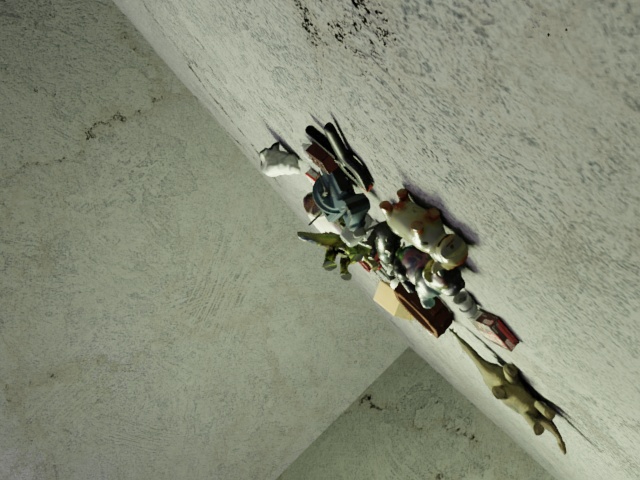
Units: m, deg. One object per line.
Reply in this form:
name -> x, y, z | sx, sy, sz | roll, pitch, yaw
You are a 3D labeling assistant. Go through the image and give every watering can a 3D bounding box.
watering can -> 0.006, -0.100, 1.993 | 0.220, 0.104, 0.353 | 53, 173, -39

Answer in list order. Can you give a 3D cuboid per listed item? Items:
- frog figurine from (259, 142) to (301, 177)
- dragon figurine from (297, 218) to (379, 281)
frog figurine -> -0.131, -0.265, 1.832 | 0.161, 0.121, 0.138 | 36, -156, 20
dragon figurine -> 0.070, -0.012, 1.713 | 0.405, 0.121, 0.249 | 35, -146, -36
